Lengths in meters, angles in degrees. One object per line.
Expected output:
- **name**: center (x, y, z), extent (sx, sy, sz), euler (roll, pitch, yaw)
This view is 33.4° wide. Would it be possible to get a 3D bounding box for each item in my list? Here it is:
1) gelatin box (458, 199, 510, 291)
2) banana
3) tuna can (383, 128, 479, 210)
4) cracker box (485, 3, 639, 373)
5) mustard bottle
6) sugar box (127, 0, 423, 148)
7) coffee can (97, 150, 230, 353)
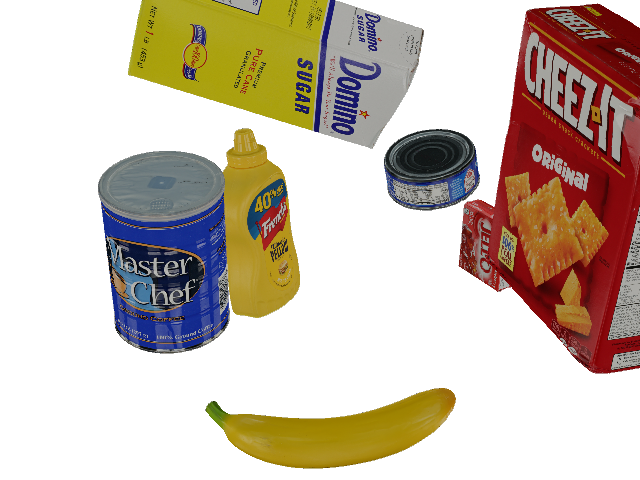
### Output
- **gelatin box**: center (0.200, 0.005, 1.269), extent (0.030, 0.089, 0.073), euler (-16, 32, -29)
- **banana**: center (0.014, 0.141, 0.809), extent (0.197, 0.037, 0.069), euler (0, 44, -11)
- **tuna can**: center (0.102, -0.066, 0.978), extent (0.086, 0.034, 0.086), euler (-9, 37, 6)
- **cracker box**: center (0.193, -0.038, 0.758), extent (0.072, 0.214, 0.164), euler (-8, 33, -18)
- **mustard bottle**: center (-0.067, -0.023, 1.111), extent (0.058, 0.191, 0.096), euler (7, 27, 31)
- **sugar box**: center (-0.031, -0.122, 0.697), extent (0.176, 0.048, 0.093), euler (18, -31, -7)
- **coffee can**: center (-0.130, 0.009, 0.904), extent (0.103, 0.140, 0.103), euler (0, 34, 0)
